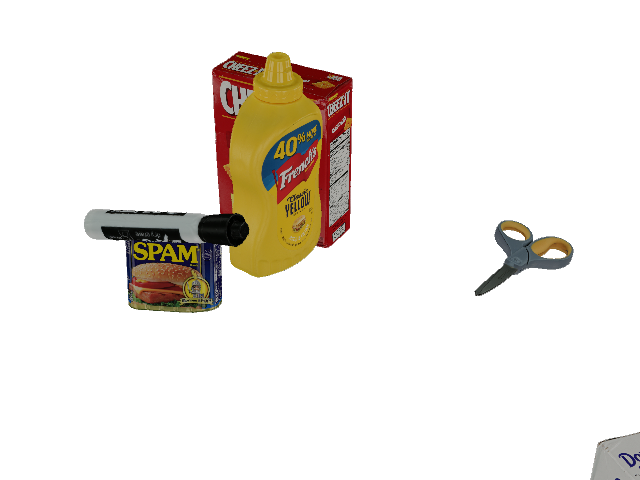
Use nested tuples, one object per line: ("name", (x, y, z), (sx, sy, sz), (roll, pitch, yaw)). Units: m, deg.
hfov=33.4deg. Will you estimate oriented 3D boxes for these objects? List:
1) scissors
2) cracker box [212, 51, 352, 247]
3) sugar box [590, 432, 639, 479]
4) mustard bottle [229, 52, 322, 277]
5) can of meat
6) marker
("scissors", (0.194, 0.015, 1.131), (0.201, 0.016, 0.096), (-12, 38, -43))
("cracker box", (-0.048, -0.110, 1.325), (0.164, 0.214, 0.072), (17, 37, 24))
("sugar box", (0.188, 0.179, 0.501), (0.048, 0.093, 0.176), (-9, 29, -21))
("mustard bottle", (-0.037, -0.069, 0.911), (0.058, 0.192, 0.096), (26, 40, 32))
("can of meat", (-0.151, 0.026, 1.104), (0.102, 0.084, 0.057), (3, 17, 9))
("marker", (-0.091, -0.008, 0.625), (0.121, 0.020, 0.020), (3, 2, 36))
